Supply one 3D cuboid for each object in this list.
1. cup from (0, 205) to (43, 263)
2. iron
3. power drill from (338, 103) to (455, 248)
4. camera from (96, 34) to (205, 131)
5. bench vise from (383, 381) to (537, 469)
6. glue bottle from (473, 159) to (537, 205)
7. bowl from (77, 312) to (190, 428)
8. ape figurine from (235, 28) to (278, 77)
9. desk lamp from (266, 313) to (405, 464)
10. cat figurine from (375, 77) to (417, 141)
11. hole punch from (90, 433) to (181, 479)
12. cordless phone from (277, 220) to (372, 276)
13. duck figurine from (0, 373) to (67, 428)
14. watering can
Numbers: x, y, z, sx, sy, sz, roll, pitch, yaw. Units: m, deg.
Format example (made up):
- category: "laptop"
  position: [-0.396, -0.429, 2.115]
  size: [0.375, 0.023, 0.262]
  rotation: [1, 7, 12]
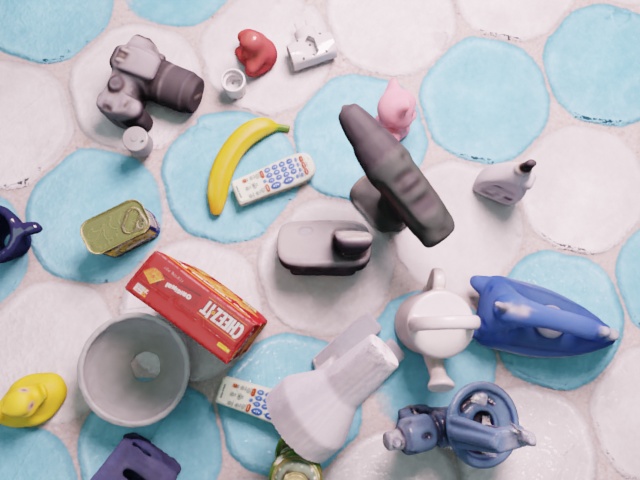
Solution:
- category: "cup"
  position: [-0.477, -0.006, 0.886]
  size: [0.118, 0.095, 0.092]
  rotation: [-10, 83, -3]
- category: "iron"
  position: [0.357, 0.125, 0.872]
  size: [0.258, 0.141, 0.119]
  rotation: [12, 82, 0]
- category: "power drill"
  position: [0.101, -0.082, 0.858]
  size: [0.075, 0.208, 0.229]
  rotation: [-40, 85, -6]
- category: "camera"
  position: [-0.267, -0.245, 0.921]
  size: [0.137, 0.101, 0.143]
  rotation: [21, 82, 1]
- category: "bench vise"
  position: [0.203, 0.282, 0.808]
  size: [0.207, 0.219, 0.121]
  rotation: [-28, 84, -5]
- category: "glue bottle"
  position: [0.296, -0.096, 0.883]
  size: [0.078, 0.173, 0.037]
  rotation: [25, 83, 2]
- category: "bowl"
  position: [-0.275, 0.195, 0.877]
  size: [0.167, 0.074, 0.167]
  rotation: [0, 83, -2]
- category: "ape figurine"
  position: [-0.109, -0.314, 0.940]
  size: [0.076, 0.092, 0.078]
  rotation: [7, 82, -1]
- category: "desk lamp"
  position: [0.031, 0.199, 0.816]
  size: [0.203, 0.213, 0.118]
  rotation: [-42, 85, -6]
- category: "cat figurine"
  position: [0.116, -0.186, 0.917]
  size: [0.067, 0.117, 0.128]
  rotation: [17, 82, 1]
- category: "hole punch"
  position: [-0.276, 0.354, 0.848]
  size: [0.108, 0.091, 0.101]
  rotation: [33, 83, 3]
- category: "cordless phone"
  position: [0.008, 0.003, 0.855]
  size: [0.147, 0.185, 0.094]
  rotation: [-3, 82, -2]
- category: "duck figurine"
  position: [-0.444, 0.244, 0.859]
  size: [0.104, 0.086, 0.077]
  rotation: [-29, 84, -5]
- category: "watering can"
  position: [0.176, 0.131, 0.839]
  size: [0.101, 0.194, 0.173]
  rotation: [-20, 83, -4]
